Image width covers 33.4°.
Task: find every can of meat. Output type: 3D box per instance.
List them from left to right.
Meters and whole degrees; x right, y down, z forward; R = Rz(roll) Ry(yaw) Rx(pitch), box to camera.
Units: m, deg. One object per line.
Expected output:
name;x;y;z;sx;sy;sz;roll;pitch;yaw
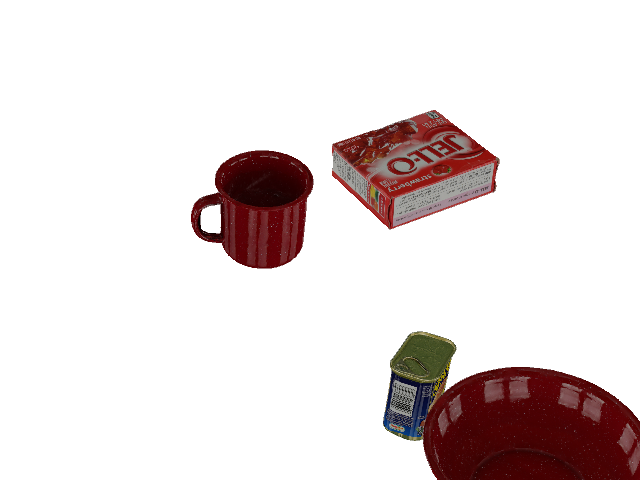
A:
can of meat;0.110;0.164;1.205;0.057;0.084;0.102;16;26;17

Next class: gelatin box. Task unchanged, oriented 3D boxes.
gelatin box;0.063;-0.050;0.717;0.089;0.030;0.073;-20;42;-23

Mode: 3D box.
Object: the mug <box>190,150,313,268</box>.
mug;-0.066;-0.025;1.024;0.117;0.081;0.093;-11;43;-17

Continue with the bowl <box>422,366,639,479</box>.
bowl;0.154;0.164;0.769;0.162;0.055;0.162;-1;35;0
